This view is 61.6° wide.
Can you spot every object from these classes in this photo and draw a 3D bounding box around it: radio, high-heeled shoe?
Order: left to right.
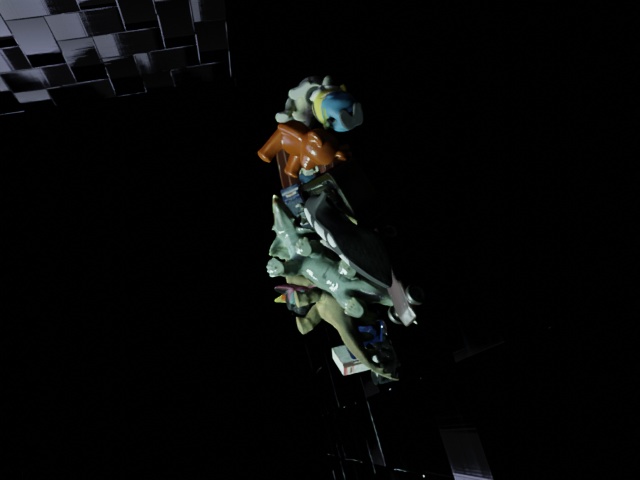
[{"bbox_3d":[0.038,-0.087,1.144,0.131,0.073,0.230,60,160,-7],"label":"radio"},{"bbox_3d":[0.048,0.007,1.038,0.249,0.086,0.145,58,163,16],"label":"high-heeled shoe"}]

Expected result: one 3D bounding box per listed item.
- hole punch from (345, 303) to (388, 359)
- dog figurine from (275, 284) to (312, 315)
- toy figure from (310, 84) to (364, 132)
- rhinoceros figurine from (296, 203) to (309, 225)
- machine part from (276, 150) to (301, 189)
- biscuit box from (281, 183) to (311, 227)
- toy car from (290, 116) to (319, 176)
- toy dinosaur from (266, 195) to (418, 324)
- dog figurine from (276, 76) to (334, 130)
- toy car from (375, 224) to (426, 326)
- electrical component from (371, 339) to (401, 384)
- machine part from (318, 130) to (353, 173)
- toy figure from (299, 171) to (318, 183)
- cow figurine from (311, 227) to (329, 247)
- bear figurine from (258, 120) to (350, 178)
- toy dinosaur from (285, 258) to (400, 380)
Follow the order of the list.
[{"bbox_3d":[0.104,0.212,1.291,0.142,0.092,0.115,-111,16,-53],"label":"hole punch"},{"bbox_3d":[-0.027,0.111,1.502,0.108,0.219,0.192,100,155,-56],"label":"dog figurine"},{"bbox_3d":[0.032,-0.268,1.116,0.180,0.082,0.089,-128,39,-55],"label":"toy figure"},{"bbox_3d":[-0.007,-0.075,1.480,0.190,0.112,0.073,-177,73,-71],"label":"rhinoceros figurine"},{"bbox_3d":[-0.080,-0.230,1.755,0.201,0.087,0.200,-172,71,-80],"label":"machine part"},{"bbox_3d":[-0.053,-0.092,1.654,0.202,0.063,0.059,55,-166,-56],"label":"biscuit box"},{"bbox_3d":[-0.056,-0.280,1.597,0.056,0.073,0.202,114,143,-67],"label":"toy car"},{"bbox_3d":[0.030,0.065,1.147,0.131,0.405,0.192,-59,-12,14],"label":"toy dinosaur"},{"bbox_3d":[-0.014,-0.349,1.297,0.121,0.172,0.191,44,-148,-22],"label":"dog figurine"},{"bbox_3d":[0.142,0.063,1.004,0.089,0.053,0.202,-59,42,45],"label":"toy car"},{"bbox_3d":[0.149,0.292,1.244,0.119,0.048,0.075,88,166,-45],"label":"electrical component"},{"bbox_3d":[0.037,-0.171,1.282,0.179,0.056,0.179,167,89,-80],"label":"machine part"},{"bbox_3d":[-0.023,-0.165,1.598,0.064,0.058,0.154,99,156,-50],"label":"toy figure"},{"bbox_3d":[-0.005,-0.004,1.463,0.168,0.068,0.098,10,127,45],"label":"cow figurine"},{"bbox_3d":[-0.033,-0.189,1.171,0.132,0.120,0.196,-57,37,8],"label":"bear figurine"},{"bbox_3d":[0.037,0.134,1.230,0.104,0.199,0.472,88,167,-46],"label":"toy dinosaur"}]
